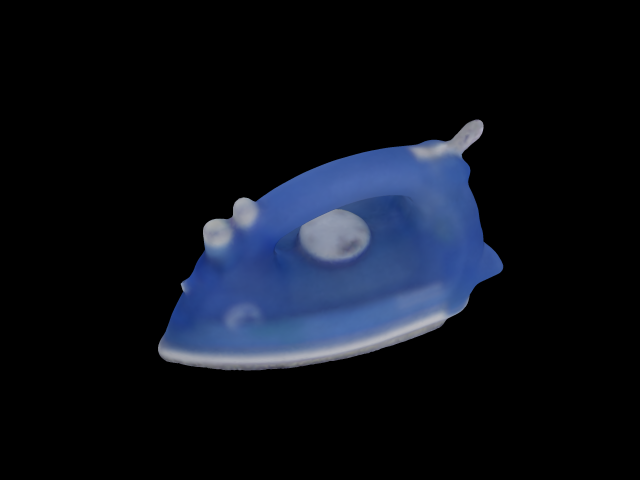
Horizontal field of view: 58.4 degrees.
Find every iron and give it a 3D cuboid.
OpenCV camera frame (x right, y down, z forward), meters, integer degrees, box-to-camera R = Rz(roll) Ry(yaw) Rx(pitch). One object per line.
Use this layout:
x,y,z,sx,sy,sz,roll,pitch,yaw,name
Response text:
0.004,0.001,0.400,0.259,0.141,0.118,-17,48,-16,iron
